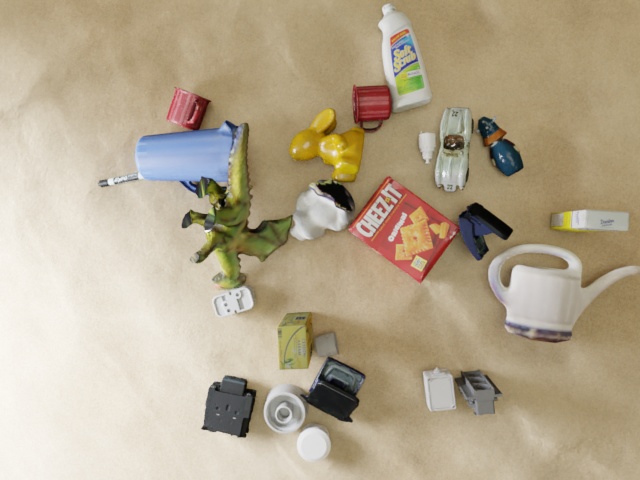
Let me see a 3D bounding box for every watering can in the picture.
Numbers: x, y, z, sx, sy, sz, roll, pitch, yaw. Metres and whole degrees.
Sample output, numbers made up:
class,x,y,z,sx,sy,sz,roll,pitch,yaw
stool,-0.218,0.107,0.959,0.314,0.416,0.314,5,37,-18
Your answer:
class,x,y,z,sx,sy,sz,roll,pitch,yaw
watering can,0.561,0.129,1.193,0.348,0.104,0.224,8,91,2

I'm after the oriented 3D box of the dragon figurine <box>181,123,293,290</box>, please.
class,x,y,z,sx,sy,sz,roll,pitch,yaw
dragon figurine,-0.170,-0.050,1.196,0.241,0.124,0.406,17,109,-41

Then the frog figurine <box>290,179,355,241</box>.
class,x,y,z,sx,sy,sz,roll,pitch,yaw
frog figurine,0.004,-0.062,1.233,0.137,0.126,0.156,25,129,-9
